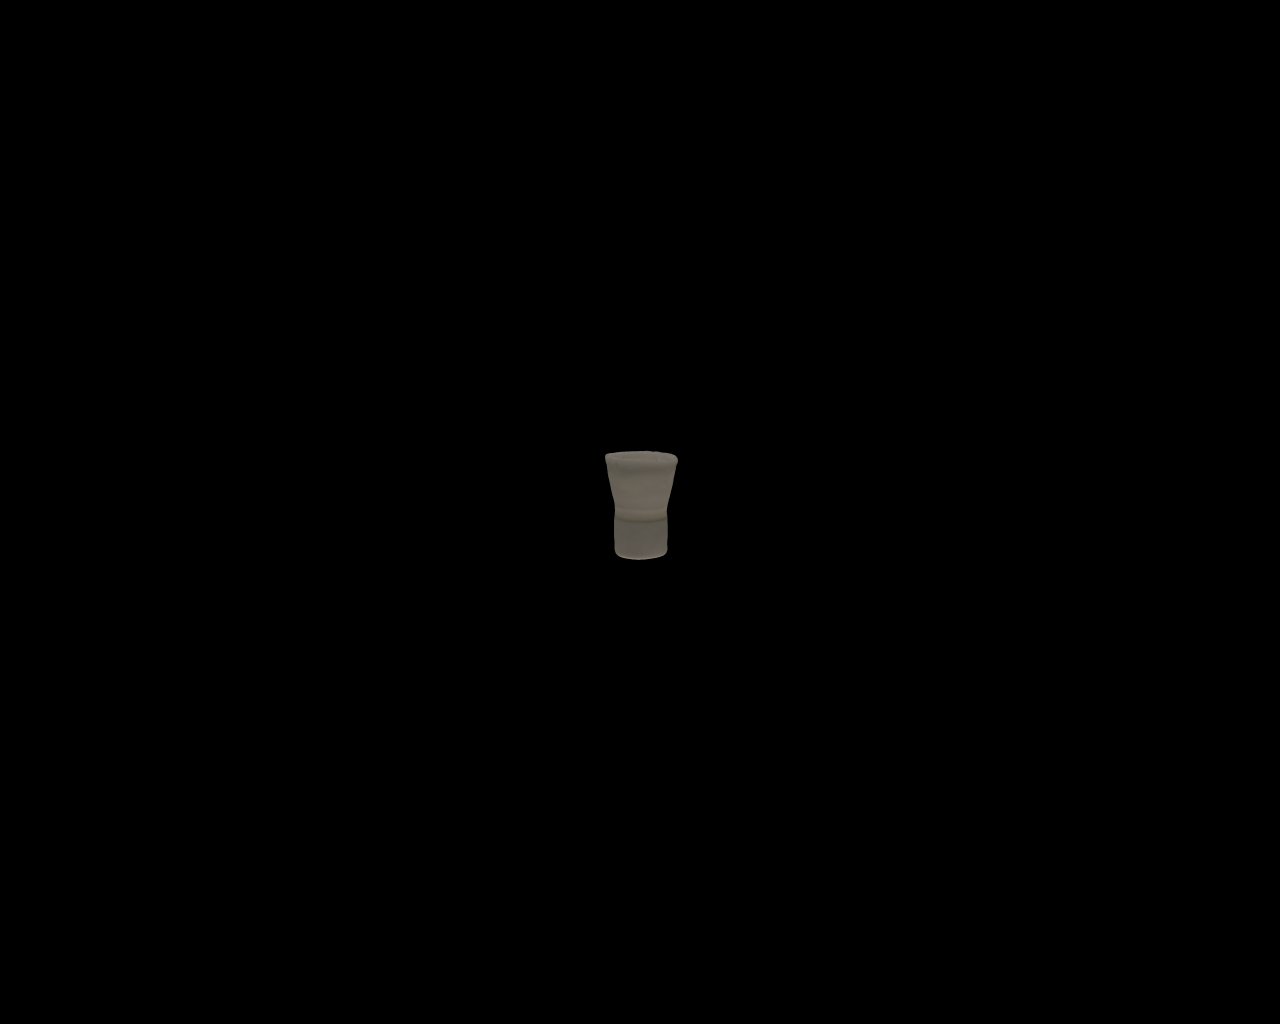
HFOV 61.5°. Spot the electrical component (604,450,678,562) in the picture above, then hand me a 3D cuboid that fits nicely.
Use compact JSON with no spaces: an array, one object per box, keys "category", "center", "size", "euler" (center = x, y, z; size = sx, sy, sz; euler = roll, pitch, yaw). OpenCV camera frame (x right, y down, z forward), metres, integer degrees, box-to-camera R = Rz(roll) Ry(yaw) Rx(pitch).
[{"category":"electrical component","center":[0.001,-0.003,0.650],"size":[0.044,0.065,0.044],"euler":[0,10,0]}]
